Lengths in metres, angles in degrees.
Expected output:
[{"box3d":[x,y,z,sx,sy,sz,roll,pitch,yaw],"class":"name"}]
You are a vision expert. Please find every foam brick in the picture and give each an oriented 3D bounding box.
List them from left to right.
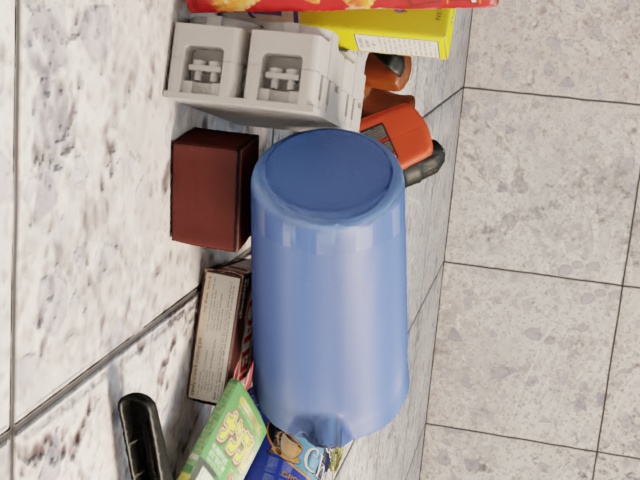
[{"box3d":[-0.076,-0.038,0.784,0.053,0.051,0.078,-56,152,-68],"class":"foam brick"}]

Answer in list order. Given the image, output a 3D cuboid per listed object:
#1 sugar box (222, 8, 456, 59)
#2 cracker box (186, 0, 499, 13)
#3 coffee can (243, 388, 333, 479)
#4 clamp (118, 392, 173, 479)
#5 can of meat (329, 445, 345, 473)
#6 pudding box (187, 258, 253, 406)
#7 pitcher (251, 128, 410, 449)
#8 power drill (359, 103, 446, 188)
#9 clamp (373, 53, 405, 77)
[{"box3d":[0.017,-0.196,0.822,0.048,0.176,0.093,63,35,-74],"class":"sugar box"},{"box3d":[0.024,-0.227,0.735,0.072,0.214,0.164,78,22,-44],"class":"cracker box"},{"box3d":[-0.042,0.201,0.979,0.103,0.103,0.140,83,19,-51],"class":"coffee can"},{"box3d":[-0.117,0.221,0.738,0.210,0.036,0.164,66,38,-52],"class":"clamp"},{"box3d":[-0.018,0.190,1.134,0.057,0.084,0.102,-60,155,-61],"class":"can of meat"},{"box3d":[-0.074,0.075,0.897,0.090,0.039,0.113,-22,120,-77],"class":"pudding box"},{"box3d":[0.007,0.029,0.829,0.144,0.149,0.243,-32,143,-28],"class":"pitcher"},{"box3d":[0.050,-0.068,1.007,0.057,0.184,0.188,63,-10,8],"class":"power drill"},{"box3d":[0.001,-0.202,0.979,0.039,0.120,0.171,30,40,-65],"class":"clamp"}]
